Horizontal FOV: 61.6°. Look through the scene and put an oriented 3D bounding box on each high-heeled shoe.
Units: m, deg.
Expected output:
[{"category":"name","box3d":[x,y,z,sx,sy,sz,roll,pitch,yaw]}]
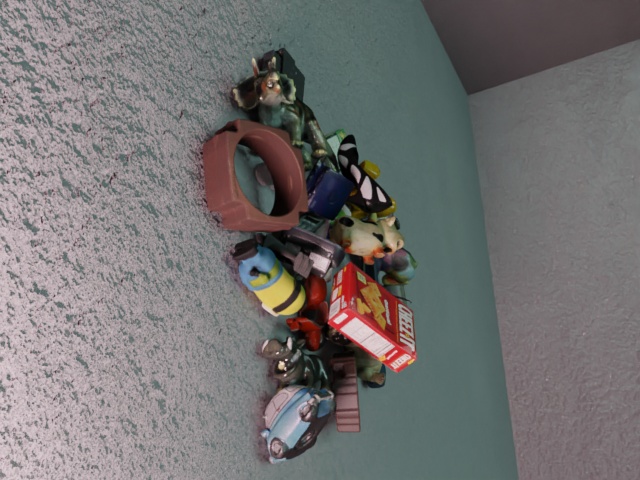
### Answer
[{"category":"high-heeled shoe","box3d":[0.116,-0.173,1.341,0.086,0.145,0.249,74,22,-57]}]

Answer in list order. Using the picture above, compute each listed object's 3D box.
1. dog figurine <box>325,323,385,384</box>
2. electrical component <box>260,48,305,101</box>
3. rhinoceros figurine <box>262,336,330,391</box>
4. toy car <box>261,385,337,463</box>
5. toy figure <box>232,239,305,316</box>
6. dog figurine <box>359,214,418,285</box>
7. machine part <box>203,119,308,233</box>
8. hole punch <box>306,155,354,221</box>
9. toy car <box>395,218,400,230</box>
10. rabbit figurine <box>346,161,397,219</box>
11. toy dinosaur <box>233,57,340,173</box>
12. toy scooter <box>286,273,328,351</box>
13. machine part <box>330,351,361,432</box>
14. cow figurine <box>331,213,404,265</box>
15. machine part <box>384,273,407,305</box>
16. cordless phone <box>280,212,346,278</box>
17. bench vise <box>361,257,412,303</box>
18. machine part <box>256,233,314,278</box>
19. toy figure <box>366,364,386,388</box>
[{"category":"dog figurine","box3d":[0.077,0.260,1.303,0.190,0.172,0.121,22,24,-16]},{"category":"electrical component","box3d":[-0.091,-0.387,1.290,0.134,0.058,0.115,37,45,-51]},{"category":"rhinoceros figurine","box3d":[-0.044,0.249,1.077,0.190,0.073,0.112,39,47,-50]},{"category":"toy car","box3d":[-0.050,0.324,0.993,0.103,0.161,0.109,40,20,31]},{"category":"toy figure","box3d":[-0.097,0.076,1.037,0.180,0.089,0.082,61,39,-32]},{"category":"dog figurine","box3d":[0.168,0.019,1.461,0.219,0.192,0.108,78,25,-48]},{"category":"machine part","box3d":[-0.123,-0.118,1.038,0.201,0.087,0.201,4,77,-47]},{"category":"hole punch","box3d":[0.012,-0.112,1.248,0.092,0.142,0.115,35,7,14]},{"category":"toy car","box3d":[0.225,0.016,1.671,0.053,0.089,0.202,-43,114,-59]},{"category":"rabbit figurine","box3d":[0.127,-0.108,1.468,0.173,0.162,0.122,27,50,-29]},{"category":"toy dinosaur","box3d":[-0.065,-0.273,1.235,0.404,0.131,0.192,15,65,-67]},{"category":"toy scooter","box3d":[-0.031,0.144,1.142,0.135,0.075,0.184,24,60,-65]},{"category":"machine part","box3d":[0.056,0.332,1.182,0.179,0.056,0.179,-7,92,-87]},{"category":"cow figurine","box3d":[0.117,-0.011,1.294,0.195,0.085,0.127,13,61,-25]},{"category":"machine part","box3d":[0.225,0.214,1.594,0.079,0.079,0.243,-1,79,-62]},{"category":"cordless phone","box3d":[-0.002,-0.004,1.203,0.184,0.147,0.088,-48,159,-63]},{"category":"bench vise","box3d":[0.126,0.110,1.391,0.223,0.129,0.240,-15,108,-48]},{"category":"machine part","box3d":[-0.071,0.028,1.079,0.039,0.139,0.084,-52,138,-11]},{"category":"toy figure","box3d":[0.144,0.310,1.420,0.058,0.064,0.154,11,57,-20]}]
